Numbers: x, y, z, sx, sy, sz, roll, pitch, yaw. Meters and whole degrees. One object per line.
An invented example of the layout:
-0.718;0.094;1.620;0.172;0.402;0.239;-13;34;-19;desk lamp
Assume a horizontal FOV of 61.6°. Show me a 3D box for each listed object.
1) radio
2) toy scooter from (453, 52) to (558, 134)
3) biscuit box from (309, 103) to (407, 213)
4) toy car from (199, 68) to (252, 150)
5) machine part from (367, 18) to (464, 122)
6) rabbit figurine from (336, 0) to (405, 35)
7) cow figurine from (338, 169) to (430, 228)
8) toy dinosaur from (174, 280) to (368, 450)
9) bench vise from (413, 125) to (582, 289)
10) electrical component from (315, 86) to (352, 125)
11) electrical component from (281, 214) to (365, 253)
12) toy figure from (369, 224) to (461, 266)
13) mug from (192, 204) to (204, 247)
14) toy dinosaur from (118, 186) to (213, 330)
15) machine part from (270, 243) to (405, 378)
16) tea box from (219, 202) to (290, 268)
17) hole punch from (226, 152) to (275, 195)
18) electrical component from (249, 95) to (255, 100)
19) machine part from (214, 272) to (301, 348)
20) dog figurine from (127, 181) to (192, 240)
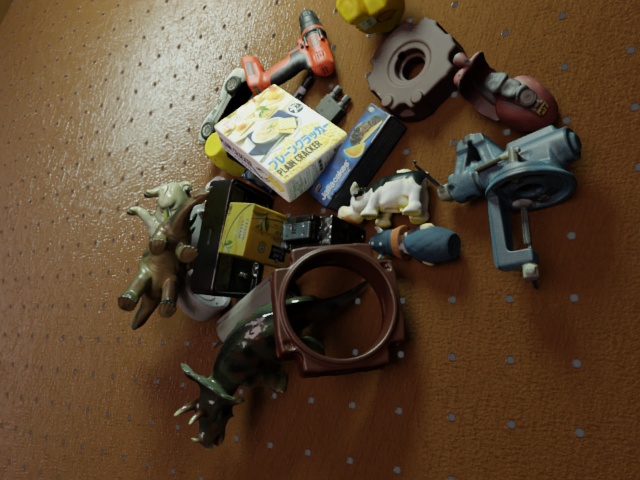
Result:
-0.173;0.004;1.079;0.073;0.131;0.229;3;79;37;radio
0.265;-0.229;0.807;0.184;0.135;0.075;40;101;36;toy scooter
0.067;-0.144;0.980;0.202;0.062;0.059;-55;51;12;biscuit box
-0.209;-0.291;1.225;0.056;0.073;0.201;37;100;34;toy car
0.167;-0.303;0.953;0.179;0.056;0.179;-12;70;35;machine part
0.093;-0.481;0.995;0.122;0.162;0.173;-31;83;29;rabbit figurine
0.107;-0.074;0.927;0.168;0.068;0.098;-3;70;33;cow figurine
-0.103;0.184;0.938;0.404;0.192;0.131;-51;56;17;toy dinosaur
0.265;-0.053;0.769;0.224;0.128;0.240;-14;62;32;bench vise
0.020;-0.259;1.074;0.094;0.021;0.063;-48;54;18;electrical component
-0.002;-0.003;0.949;0.115;0.134;0.058;-9;71;38;electrical component
0.151;0.007;0.879;0.155;0.057;0.064;4;74;43;toy figure
-0.265;-0.021;1.182;0.110;0.081;0.107;-16;101;31;mug
-0.317;0.062;1.076;0.471;0.105;0.199;-53;19;29;toy dinosaur
0.026;0.110;0.856;0.201;0.087;0.201;-4;69;-9;machine part
-0.096;-0.002;0.997;0.068;0.169;0.098;6;83;38;tea box
-0.114;-0.168;1.123;0.116;0.092;0.142;-43;47;-16;hole punch
-0.129;-0.296;1.187;0.078;0.045;0.102;32;102;10;electrical component
-0.120;0.137;1.037;0.243;0.079;0.079;-42;56;21;machine part
-0.334;-0.021;1.245;0.172;0.121;0.190;-40;71;26;dog figurine
